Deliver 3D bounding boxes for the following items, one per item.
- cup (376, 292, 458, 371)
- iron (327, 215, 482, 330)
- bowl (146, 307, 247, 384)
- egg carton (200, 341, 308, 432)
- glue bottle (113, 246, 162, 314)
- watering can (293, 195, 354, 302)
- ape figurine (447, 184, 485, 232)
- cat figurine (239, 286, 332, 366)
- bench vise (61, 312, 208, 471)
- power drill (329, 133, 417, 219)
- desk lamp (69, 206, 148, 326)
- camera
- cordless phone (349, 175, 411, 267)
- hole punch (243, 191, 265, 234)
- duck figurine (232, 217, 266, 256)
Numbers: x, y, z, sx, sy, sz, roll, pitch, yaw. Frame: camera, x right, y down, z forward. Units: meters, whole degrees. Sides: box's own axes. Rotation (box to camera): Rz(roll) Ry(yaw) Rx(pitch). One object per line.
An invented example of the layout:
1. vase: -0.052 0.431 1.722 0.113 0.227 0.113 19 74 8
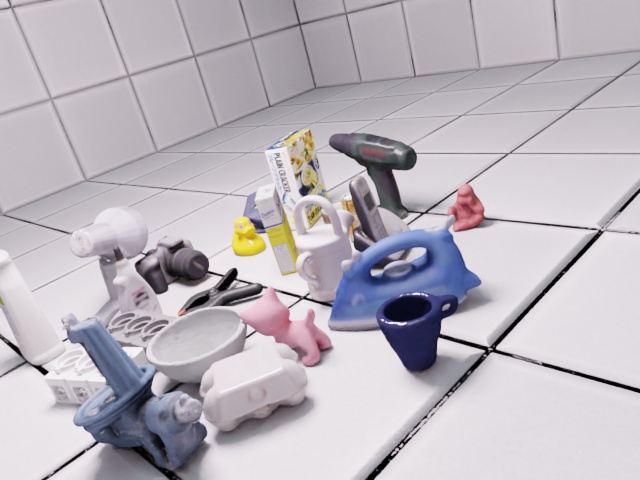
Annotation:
1. cup: 0.144 0.129 0.805 0.118 0.095 0.091 -18 22 -7
2. iron: 0.122 0.053 0.939 0.258 0.142 0.118 -16 22 -2
3. bowl: -0.189 0.180 0.930 0.167 0.075 0.167 -13 22 6
4. egg carton: -0.095 0.206 0.812 0.150 0.069 0.107 -20 22 -10
5. glue bottle: -0.373 0.091 1.132 0.037 0.173 0.078 -1 26 32
6. watering can: 0.008 0.004 1.063 0.100 0.194 0.173 -9 23 16
7. ape figurine: 0.303 -0.072 1.186 0.077 0.092 0.076 9 32 46
8. cat figurine: -0.058 0.130 0.905 0.127 0.118 0.067 -3 25 28
9. bench vise: -0.245 0.186 0.757 0.207 0.220 0.121 -10 23 14
10. power drill: 0.128 -0.150 1.333 0.228 0.209 0.076 6 31 42
11. desk lamp: -0.439 0.051 1.218 0.117 0.214 0.203 -10 23 13
12. camera: -0.328 0.050 1.298 0.136 0.101 0.143 8 32 45
13. cordless phone: 0.113 -0.052 1.140 0.094 0.185 0.148 -4 25 25
14. hole punch: -0.143 -0.076 1.490 0.108 0.091 0.101 -9 23 17
15. duck figurine: -0.181 -0.015 1.379 0.078 0.086 0.104 -28 25 -29
